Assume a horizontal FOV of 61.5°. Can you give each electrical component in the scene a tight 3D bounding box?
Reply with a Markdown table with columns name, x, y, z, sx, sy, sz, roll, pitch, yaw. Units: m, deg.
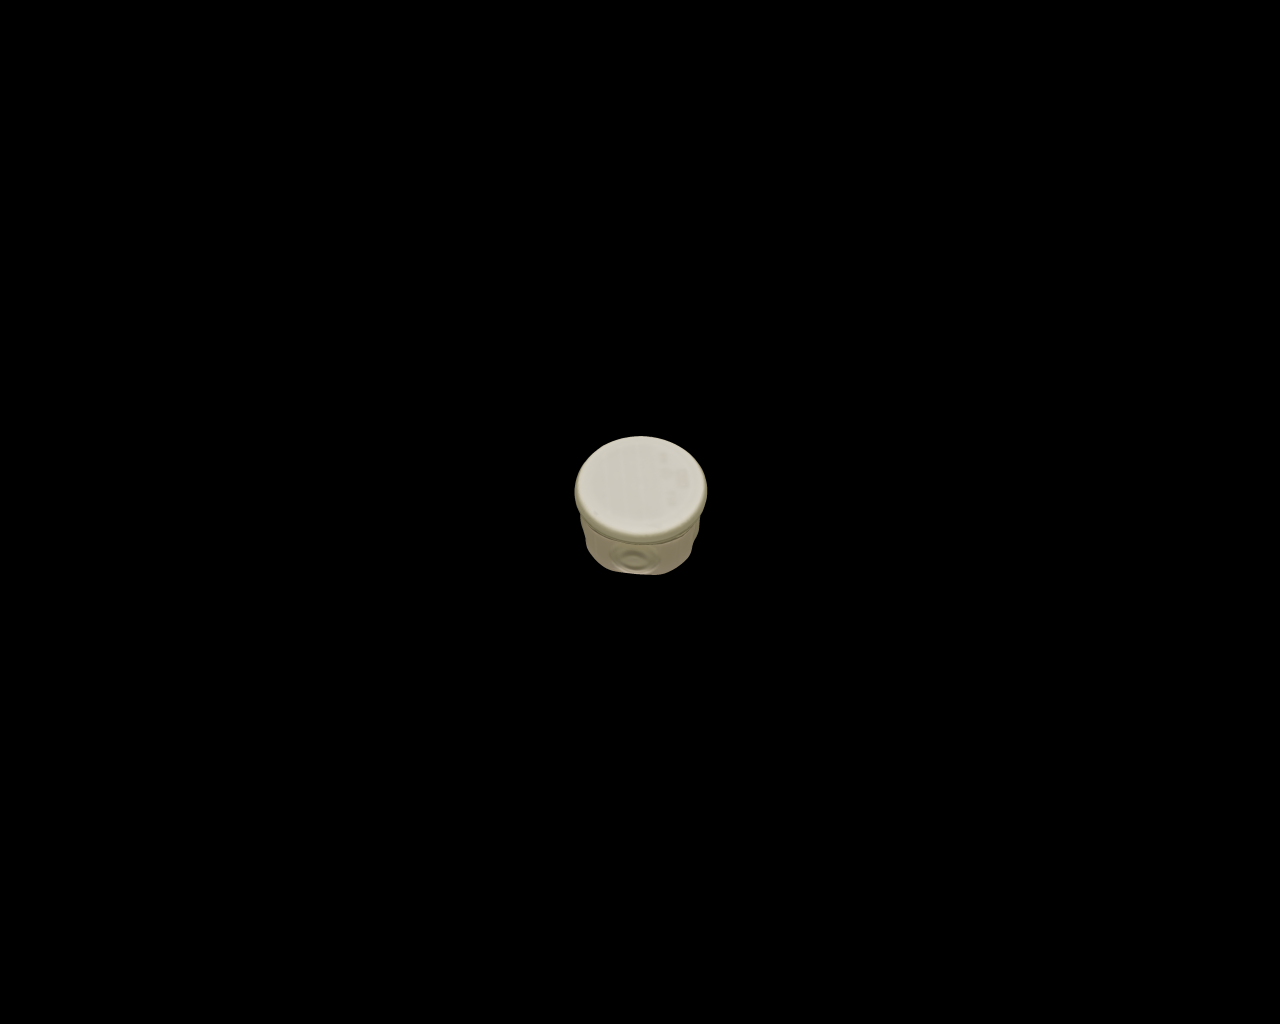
| name | x | y | z | sx | sy | sz | roll | pitch | yaw |
| --- | --- | --- | --- | --- | --- | --- | --- | --- | --- |
| electrical component | 0.001 | -0.003 | 0.650 | 0.080 | 0.080 | 0.050 | 0 | -37 | 0 |
